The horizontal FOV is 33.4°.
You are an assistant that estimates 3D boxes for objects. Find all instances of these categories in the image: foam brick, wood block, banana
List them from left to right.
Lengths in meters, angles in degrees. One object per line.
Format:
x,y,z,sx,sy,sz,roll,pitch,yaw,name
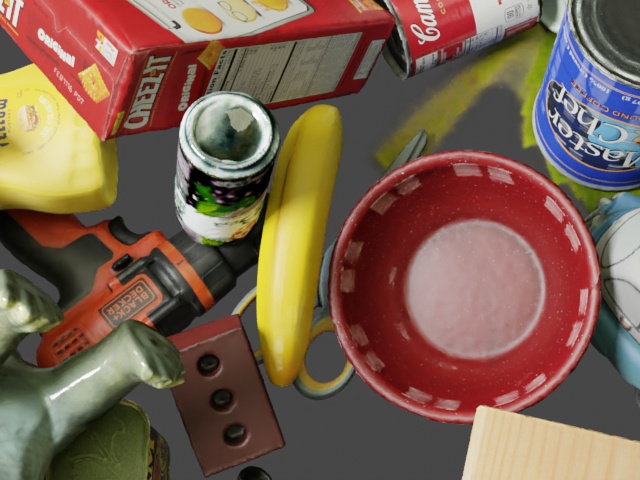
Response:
-0.058,0.090,0.636,0.053,0.051,0.078,-21,97,-4,foam brick
-0.009,-0.011,0.658,0.037,0.069,0.197,2,63,21,banana
0.101,0.201,0.533,0.091,0.090,0.206,12,68,11,wood block

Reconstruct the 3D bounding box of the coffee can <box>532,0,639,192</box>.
0.193,-0.104,0.660,0.103,0.140,0.103,-1,70,3,coffee can

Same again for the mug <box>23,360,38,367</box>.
-0.206,0.116,0.634,0.093,0.081,0.117,-11,70,-1,mug

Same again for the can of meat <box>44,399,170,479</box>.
-0.120,0.150,0.615,0.057,0.084,0.102,-1,70,3,can of meat

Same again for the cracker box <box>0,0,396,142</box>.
-0.084,-0.148,0.664,0.213,0.072,0.164,-18,54,-43,cracker box

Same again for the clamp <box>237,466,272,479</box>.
0.011,0.222,0.567,0.036,0.165,0.210,8,72,-38,clamp

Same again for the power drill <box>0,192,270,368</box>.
-0.139,-0.016,0.692,0.184,0.057,0.188,-38,71,-14,power drill

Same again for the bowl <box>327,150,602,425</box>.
0.089,0.029,0.648,0.162,0.055,0.162,-2,85,17,bowl

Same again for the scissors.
0.027,0.021,0.690,0.201,0.016,0.096,-40,74,-11,scissors

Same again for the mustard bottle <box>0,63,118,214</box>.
-0.223,-0.056,0.649,0.191,0.058,0.096,-7,70,0,mustard bottle

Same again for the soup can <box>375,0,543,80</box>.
0.091,-0.159,0.726,0.102,0.068,0.068,-22,70,-6,soup can
